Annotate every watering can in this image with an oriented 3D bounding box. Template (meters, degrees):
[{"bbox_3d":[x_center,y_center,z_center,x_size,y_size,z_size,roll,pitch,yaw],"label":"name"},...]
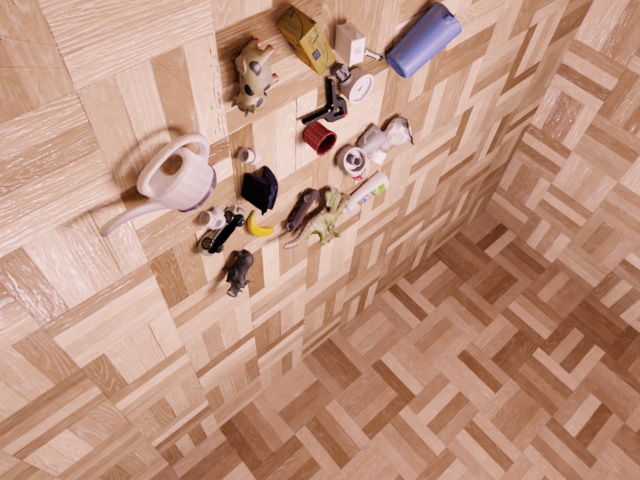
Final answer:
[{"bbox_3d":[-0.399,-0.128,1.336,0.347,0.105,0.222,-49,157,1],"label":"watering can"}]

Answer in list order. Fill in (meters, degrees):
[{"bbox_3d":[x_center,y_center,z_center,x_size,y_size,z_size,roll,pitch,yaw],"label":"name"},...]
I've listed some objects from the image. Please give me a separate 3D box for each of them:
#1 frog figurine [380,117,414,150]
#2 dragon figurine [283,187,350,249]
[{"bbox_3d":[0.288,-0.425,2.073,0.159,0.124,0.136,-11,169,11],"label":"frog figurine"},{"bbox_3d":[0.006,-0.105,2.080,0.414,0.123,0.239,-22,132,-55],"label":"dragon figurine"}]
